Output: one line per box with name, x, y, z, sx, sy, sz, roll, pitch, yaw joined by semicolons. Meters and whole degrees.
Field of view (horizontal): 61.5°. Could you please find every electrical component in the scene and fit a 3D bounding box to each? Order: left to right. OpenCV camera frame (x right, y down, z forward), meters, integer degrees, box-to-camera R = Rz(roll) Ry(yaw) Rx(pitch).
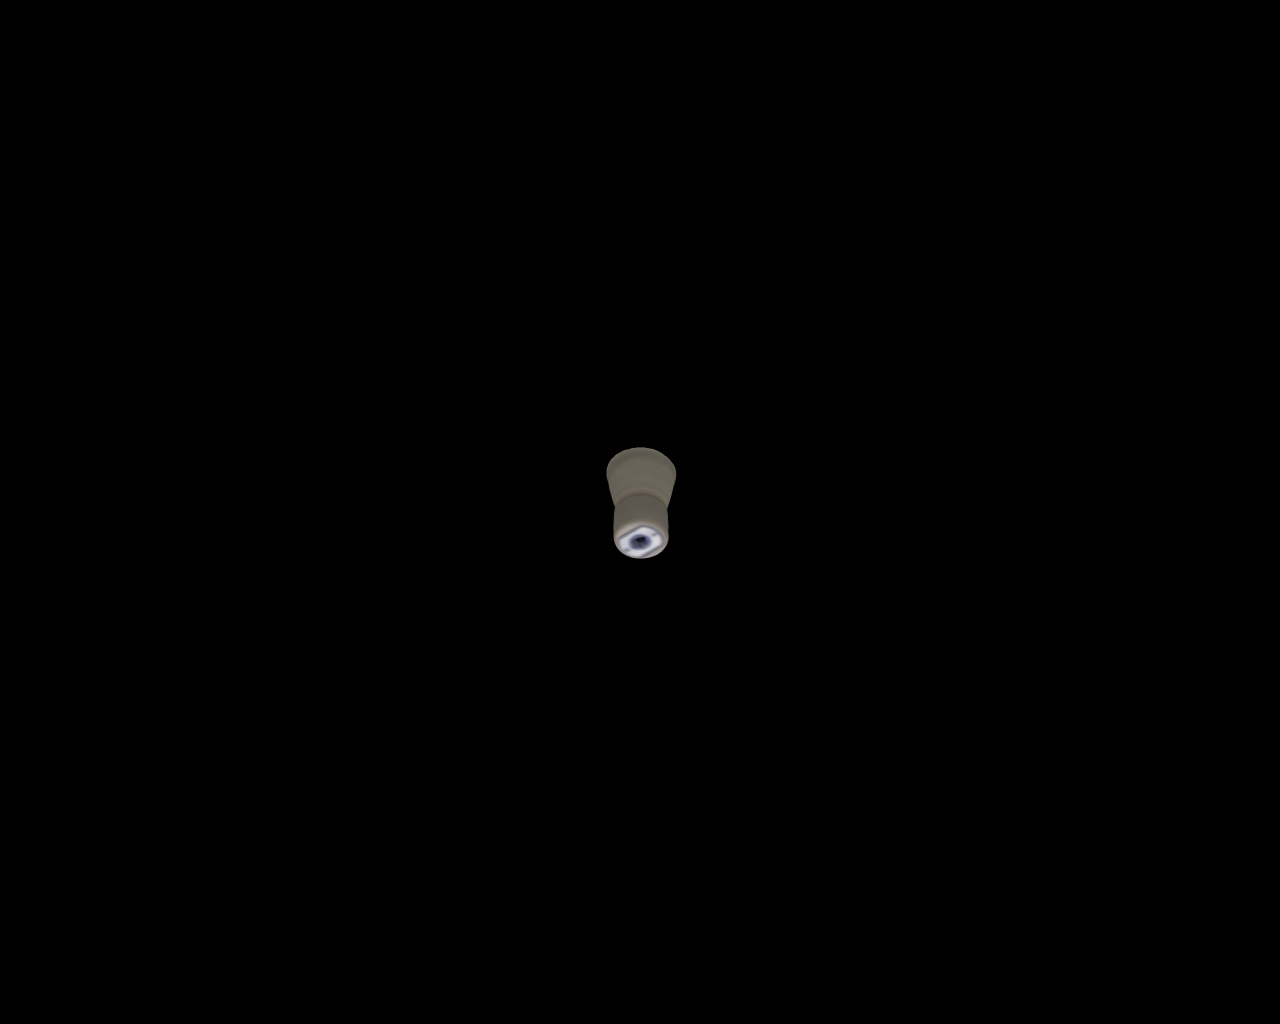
electrical component;0.001;-0.003;0.650;0.044;0.044;0.065;0;44;0
